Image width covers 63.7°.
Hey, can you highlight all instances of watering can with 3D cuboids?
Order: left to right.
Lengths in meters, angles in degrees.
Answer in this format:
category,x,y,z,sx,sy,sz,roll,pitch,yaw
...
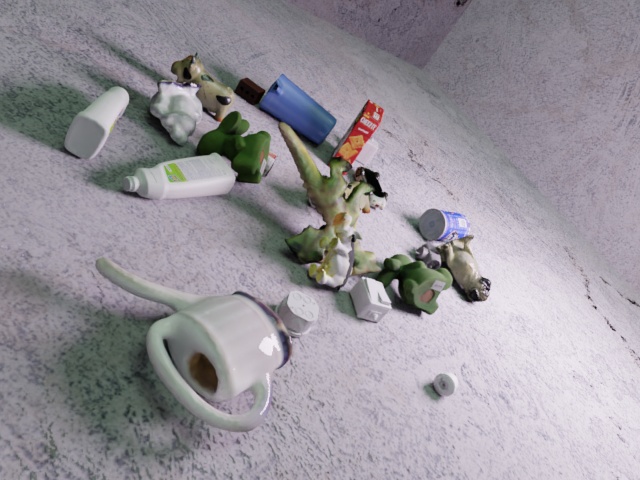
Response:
category,x,y,z,sx,sy,sz,roll,pitch,yaw
watering can,-0.182,0.135,0.811,0.351,0.102,0.226,47,31,18

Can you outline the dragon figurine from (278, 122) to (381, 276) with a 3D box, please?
category,x,y,z,sx,sy,sz,roll,pitch,yaw
dragon figurine,0.004,-0.060,1.198,0.406,0.121,0.247,38,60,-23

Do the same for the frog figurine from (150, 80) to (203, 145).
category,x,y,z,sx,sy,sz,roll,pitch,yaw
frog figurine,-0.356,-0.309,1.293,0.137,0.122,0.160,2,79,-57
